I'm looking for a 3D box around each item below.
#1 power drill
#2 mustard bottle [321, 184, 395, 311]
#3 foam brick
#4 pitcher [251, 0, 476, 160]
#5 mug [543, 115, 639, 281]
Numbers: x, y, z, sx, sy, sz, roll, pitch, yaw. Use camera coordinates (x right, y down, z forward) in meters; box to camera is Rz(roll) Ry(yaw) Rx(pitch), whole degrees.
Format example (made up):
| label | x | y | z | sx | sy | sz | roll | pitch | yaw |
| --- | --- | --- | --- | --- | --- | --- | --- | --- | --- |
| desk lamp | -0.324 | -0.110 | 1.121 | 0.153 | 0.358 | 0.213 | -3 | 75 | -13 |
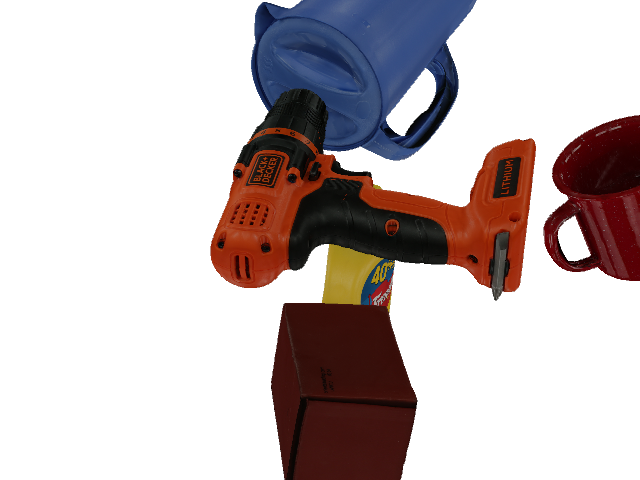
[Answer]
| label | x | y | z | sx | sy | sz | roll | pitch | yaw |
| --- | --- | --- | --- | --- | --- | --- | --- | --- | --- |
| power drill | 0.038 | -0.034 | 0.671 | 0.188 | 0.057 | 0.184 | 4 | 41 | 11 |
| mustard bottle | 0.034 | 0.043 | 0.943 | 0.058 | 0.192 | 0.096 | 14 | 21 | 23 |
| foam brick | 0.008 | 0.070 | 0.488 | 0.053 | 0.051 | 0.078 | 4 | 28 | -9 |
| pitcher | 0.060 | -0.191 | 0.993 | 0.145 | 0.149 | 0.242 | 14 | 43 | 30 |
| mug | 0.206 | -0.020 | 0.731 | 0.117 | 0.081 | 0.093 | -33 | 31 | -7 |
